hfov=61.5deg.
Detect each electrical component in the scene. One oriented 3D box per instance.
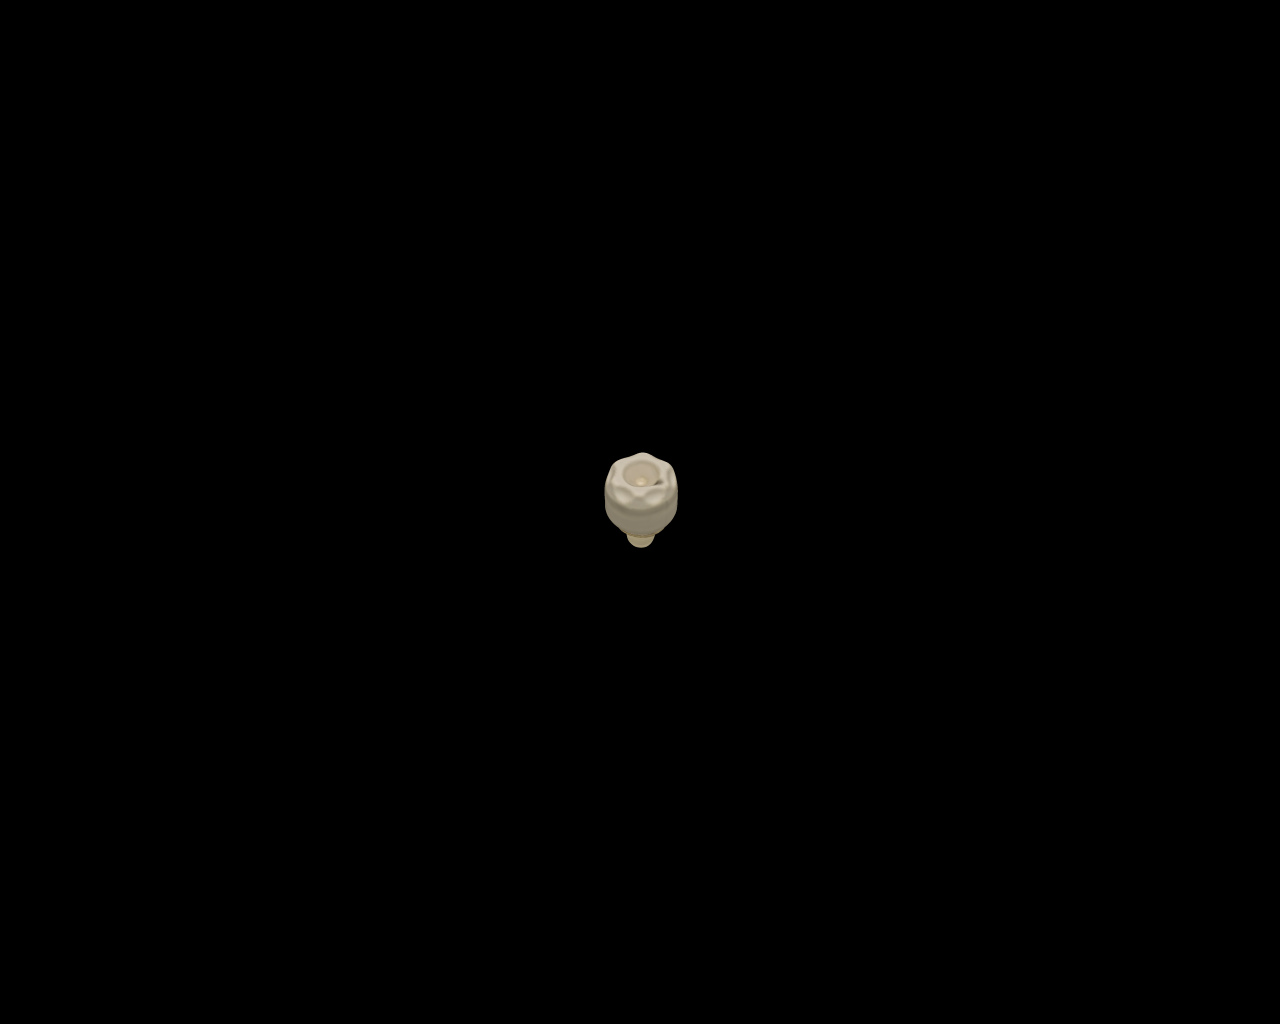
[{"bbox_3d":[0.001,-0.003,0.650,0.043,0.043,0.062,0,-43,0],"label":"electrical component"}]
